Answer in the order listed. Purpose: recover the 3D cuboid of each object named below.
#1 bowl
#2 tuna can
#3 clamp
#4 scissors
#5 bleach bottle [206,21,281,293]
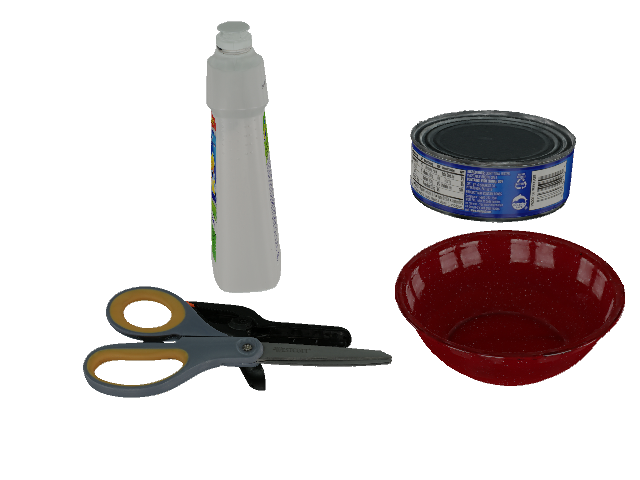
[{"bbox_3d":[0.135,0.056,0.772,0.162,0.055,0.162,-3,32,2],"label":"bowl"},{"bbox_3d":[0.090,-0.041,0.567,0.086,0.034,0.086,0,24,0],"label":"tuna can"},{"bbox_3d":[-0.092,0.113,1.236,0.210,0.036,0.164,14,22,29],"label":"clamp"},{"bbox_3d":[-0.061,0.062,0.726,0.201,0.096,0.016,-9,-41,-11],"label":"scissors"},{"bbox_3d":[-0.074,-0.080,0.982,0.068,0.251,0.102,-4,31,-5],"label":"bleach bottle"}]
